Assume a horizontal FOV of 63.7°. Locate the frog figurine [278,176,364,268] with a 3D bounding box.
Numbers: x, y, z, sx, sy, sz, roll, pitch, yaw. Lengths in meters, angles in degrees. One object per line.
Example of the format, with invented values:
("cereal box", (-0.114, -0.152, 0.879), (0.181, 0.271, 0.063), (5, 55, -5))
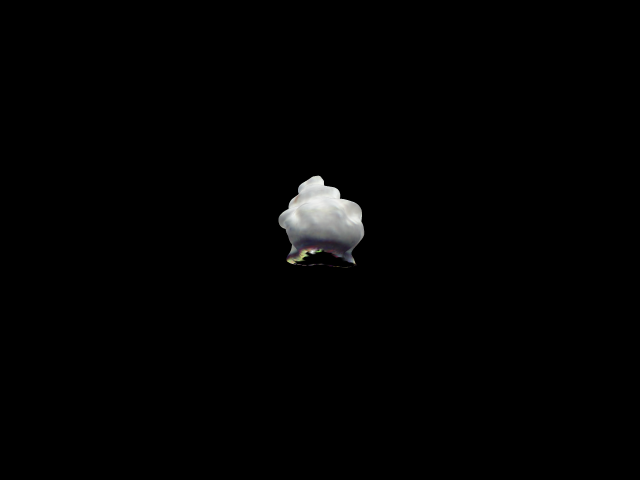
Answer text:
("frog figurine", (0.003, -0.043, 0.850), (0.137, 0.162, 0.121), (-6, -22, 14))
